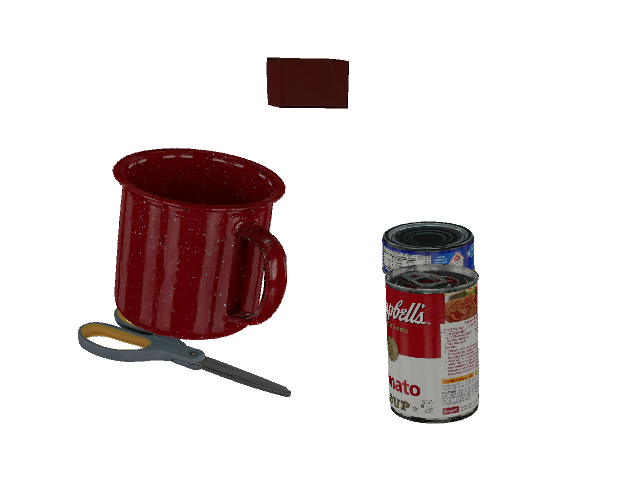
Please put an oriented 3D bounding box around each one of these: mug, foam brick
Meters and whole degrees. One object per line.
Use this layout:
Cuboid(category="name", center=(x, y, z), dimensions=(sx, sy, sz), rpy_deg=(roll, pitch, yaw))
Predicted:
Cuboid(category="mug", center=(-0.062, 0.006, 0.583), dimensions=(0.117, 0.081, 0.093), rpy_deg=(26, 27, 36))
Cuboid(category="foam brick", center=(-0.014, -0.168, 1.139), dimensions=(0.078, 0.051, 0.053), rpy_deg=(-2, 12, -19))

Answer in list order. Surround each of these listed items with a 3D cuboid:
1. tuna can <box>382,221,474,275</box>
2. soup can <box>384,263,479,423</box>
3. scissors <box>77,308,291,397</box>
Cuboid(category="tuna can", center=(0.099, 0.010, 0.983), dimensions=(0.086, 0.034, 0.086), rpy_deg=(-2, 18, 1))
Cuboid(category="soup can", center=(0.082, 0.074, 0.783), dimensions=(0.068, 0.102, 0.068), rpy_deg=(-3, 14, 0))
Cuboid(category="scissors", center=(-0.118, 0.096, 0.970), dimensions=(0.202, 0.016, 0.096), rpy_deg=(10, 28, 4))
